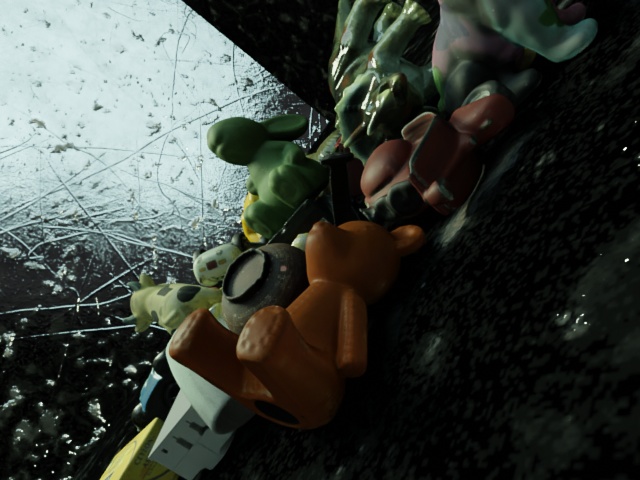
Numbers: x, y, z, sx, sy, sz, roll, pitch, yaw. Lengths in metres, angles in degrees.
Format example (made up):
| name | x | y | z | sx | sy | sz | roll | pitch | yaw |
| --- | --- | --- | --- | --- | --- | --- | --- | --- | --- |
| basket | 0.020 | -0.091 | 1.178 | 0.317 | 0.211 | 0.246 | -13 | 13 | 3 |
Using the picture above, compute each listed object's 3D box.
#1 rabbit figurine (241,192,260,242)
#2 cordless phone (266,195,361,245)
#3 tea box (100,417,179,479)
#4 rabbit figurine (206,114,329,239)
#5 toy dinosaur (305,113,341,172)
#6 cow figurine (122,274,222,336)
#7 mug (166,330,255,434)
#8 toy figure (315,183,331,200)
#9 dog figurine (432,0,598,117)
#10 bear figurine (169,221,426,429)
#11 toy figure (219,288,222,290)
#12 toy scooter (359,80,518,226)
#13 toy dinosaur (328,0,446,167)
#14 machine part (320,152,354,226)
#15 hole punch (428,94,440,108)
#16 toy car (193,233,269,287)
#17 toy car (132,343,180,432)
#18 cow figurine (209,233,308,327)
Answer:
| name | x | y | z | sx | sy | sz | roll | pitch | yaw |
| --- | --- | --- | --- | --- | --- | --- | --- | --- | --- |
| rabbit figurine | -0.085 | 0.005 | 0.902 | 0.162 | 0.122 | 0.173 | -37 | 56 | 41 |
| cordless phone | -0.002 | -0.001 | 0.758 | 0.146 | 0.089 | 0.184 | -48 | -1 | 16 |
| tea box | -0.246 | 0.320 | 0.718 | 0.169 | 0.068 | 0.098 | -44 | 12 | 36 |
| rabbit figurine | -0.070 | -0.116 | 0.747 | 0.159 | 0.170 | 0.121 | -48 | -1 | -39 |
| toy dinosaur | 0.014 | -0.125 | 1.027 | 0.471 | 0.105 | 0.199 | -62 | 12 | 10 |
| cow figurine | -0.203 | 0.097 | 0.758 | 0.195 | 0.127 | 0.085 | -1 | 82 | 64 |
| mug | -0.101 | 0.130 | 0.561 | 0.109 | 0.107 | 0.080 | -5 | -51 | -57 |
| toy figure | 0.031 | -0.089 | 0.820 | 0.154 | 0.064 | 0.057 | -32 | -32 | 1 |
| dog figurine | 0.132 | -0.232 | 0.498 | 0.191 | 0.219 | 0.108 | -43 | 10 | 40 |
| bear figurine | -0.002 | 0.041 | 0.427 | 0.120 | 0.131 | 0.196 | -5 | 47 | 44 |
| toy figure | -0.109 | 0.101 | 0.797 | 0.082 | 0.089 | 0.180 | -51 | 10 | -11 |
| toy scooter | 0.094 | -0.060 | 0.489 | 0.184 | 0.075 | 0.135 | -35 | 20 | 47 |
| toy dinosaur | 0.069 | -0.221 | 0.713 | 0.192 | 0.131 | 0.405 | -52 | 30 | 17 |
| machine part | 0.024 | -0.028 | 0.600 | 0.084 | 0.039 | 0.138 | -68 | -27 | -73 |
| hole punch | 0.125 | -0.186 | 0.768 | 0.142 | 0.092 | 0.116 | -47 | 14 | 8 |
| toy car | -0.112 | 0.028 | 0.748 | 0.073 | 0.056 | 0.201 | -21 | -4 | 10 |
| toy car | -0.191 | 0.212 | 0.773 | 0.161 | 0.109 | 0.103 | -61 | -1 | 11 |
| cow figurine | -0.046 | 0.072 | 0.636 | 0.167 | 0.098 | 0.068 | -45 | -24 | 7 |
